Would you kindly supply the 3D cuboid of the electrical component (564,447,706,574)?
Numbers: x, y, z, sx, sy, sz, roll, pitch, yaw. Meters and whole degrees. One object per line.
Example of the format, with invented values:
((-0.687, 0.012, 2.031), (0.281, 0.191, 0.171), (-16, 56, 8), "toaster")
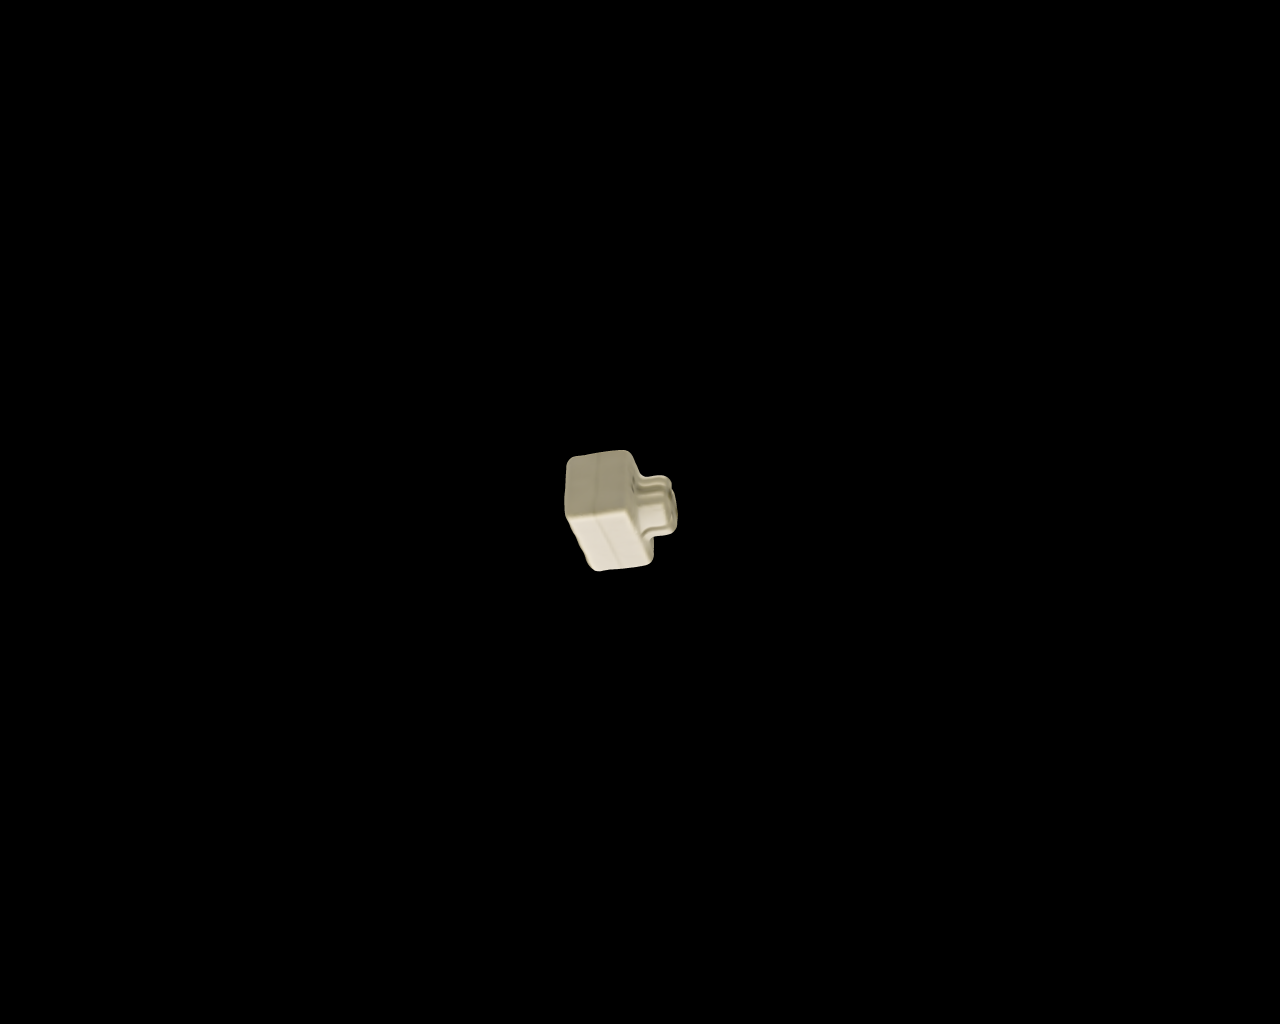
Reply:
((0.001, -0.003, 0.650), (0.077, 0.047, 0.065), (-8, -35, 11), "electrical component")
